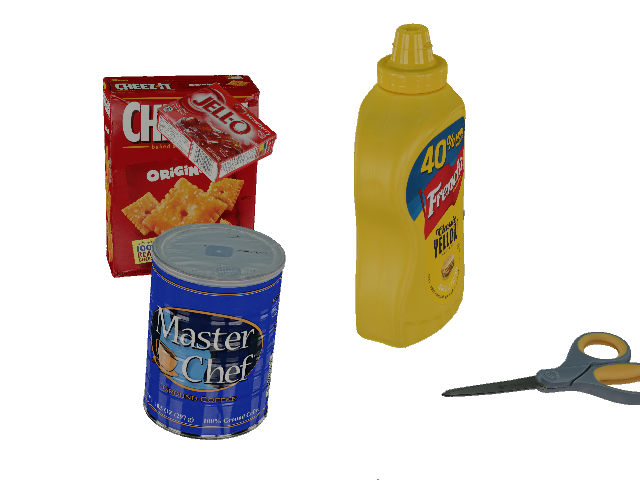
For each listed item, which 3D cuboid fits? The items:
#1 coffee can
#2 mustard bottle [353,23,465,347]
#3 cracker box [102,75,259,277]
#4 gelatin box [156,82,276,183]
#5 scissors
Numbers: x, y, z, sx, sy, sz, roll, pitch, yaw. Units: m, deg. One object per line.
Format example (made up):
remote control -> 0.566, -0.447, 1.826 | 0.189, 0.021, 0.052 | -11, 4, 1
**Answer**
coffee can -> -0.085, 0.070, 0.842 | 0.103, 0.140, 0.103 | 6, 24, -3
mustard bottle -> 0.056, -0.037, 0.652 | 0.058, 0.192, 0.096 | 15, 32, 30
cracker box -> -0.155, -0.071, 1.185 | 0.164, 0.214, 0.072 | -4, 25, -17
gelatin box -> -0.098, -0.102, 0.991 | 0.073, 0.030, 0.089 | -30, 62, -35
scissors -> 0.190, 0.104, 0.883 | 0.201, 0.016, 0.096 | 4, 29, -8
